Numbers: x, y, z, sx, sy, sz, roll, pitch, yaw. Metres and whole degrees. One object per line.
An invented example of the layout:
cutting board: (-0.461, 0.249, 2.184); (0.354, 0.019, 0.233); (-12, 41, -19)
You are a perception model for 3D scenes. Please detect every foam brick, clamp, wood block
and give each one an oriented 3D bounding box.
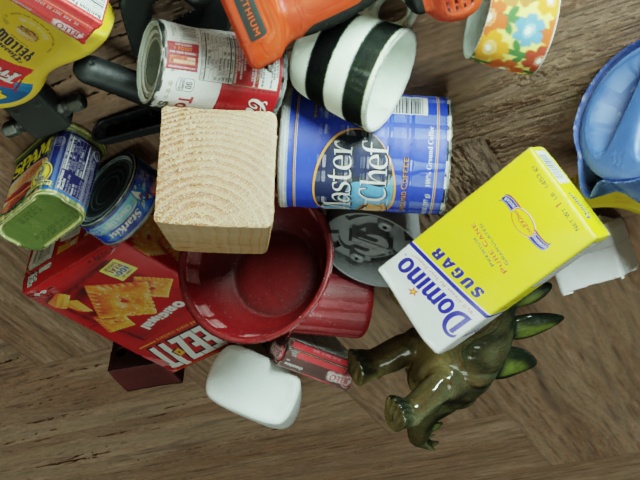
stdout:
foam brick: (-0.204, 0.141, 1.269); (0.078, 0.053, 0.051); (-12, 140, 20)
clamp: (-0.129, -0.112, 0.935); (0.171, 0.039, 0.120); (9, 160, -8)
clamp: (-0.084, -0.200, 0.811); (0.164, 0.036, 0.210); (12, 146, -21)
wood block: (-0.084, -0.043, 0.897); (0.090, 0.091, 0.206); (3, 173, -3)

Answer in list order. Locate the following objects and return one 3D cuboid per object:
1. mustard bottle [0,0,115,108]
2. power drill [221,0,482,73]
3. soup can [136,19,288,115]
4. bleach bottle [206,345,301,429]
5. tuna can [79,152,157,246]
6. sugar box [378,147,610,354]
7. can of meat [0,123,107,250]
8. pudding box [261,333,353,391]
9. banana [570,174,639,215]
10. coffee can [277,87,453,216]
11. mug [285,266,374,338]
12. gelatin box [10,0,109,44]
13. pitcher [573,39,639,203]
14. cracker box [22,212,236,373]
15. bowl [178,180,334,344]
mustard bottle: (-0.261, -0.158, 0.870); (0.192, 0.058, 0.096); (-27, 129, 36)
power drill: (0.015, -0.208, 0.734); (0.187, 0.057, 0.184); (-19, 132, 3)
soup can: (-0.084, -0.132, 0.830); (0.102, 0.068, 0.069); (5, 146, -25)
bleach bottle: (-0.072, 0.182, 1.248); (0.102, 0.068, 0.251); (24, 168, 4)
tuna can: (-0.189, -0.039, 0.997); (0.086, 0.086, 0.033); (-25, 132, 33)
sugar box: (0.140, 0.011, 0.888); (0.176, 0.093, 0.048); (-41, 164, 26)
can of meat: (-0.252, -0.047, 0.996); (0.057, 0.084, 0.102); (32, 136, -31)
pudding box: (-0.016, 0.118, 1.174); (0.090, 0.114, 0.039); (24, 98, -22)
banana: (0.292, -0.025, 0.964); (0.197, 0.037, 0.070); (14, 103, -18)
coffee can: (0.038, -0.075, 0.909); (0.140, 0.103, 0.103); (3, 143, 2)
mug: (0.006, 0.059, 1.115); (0.081, 0.093, 0.117); (6, 173, -10)
gelatin box: (-0.190, -0.197, 0.783); (0.073, 0.089, 0.030); (29, 137, -29)
pitcher: (0.340, -0.067, 0.876); (0.242, 0.145, 0.149); (27, 156, -32)
cracker box: (-0.179, 0.052, 1.130); (0.164, 0.072, 0.213); (-26, 134, 35)
bowl: (-0.054, 0.025, 1.027); (0.162, 0.162, 0.055); (-10, 161, 19)
